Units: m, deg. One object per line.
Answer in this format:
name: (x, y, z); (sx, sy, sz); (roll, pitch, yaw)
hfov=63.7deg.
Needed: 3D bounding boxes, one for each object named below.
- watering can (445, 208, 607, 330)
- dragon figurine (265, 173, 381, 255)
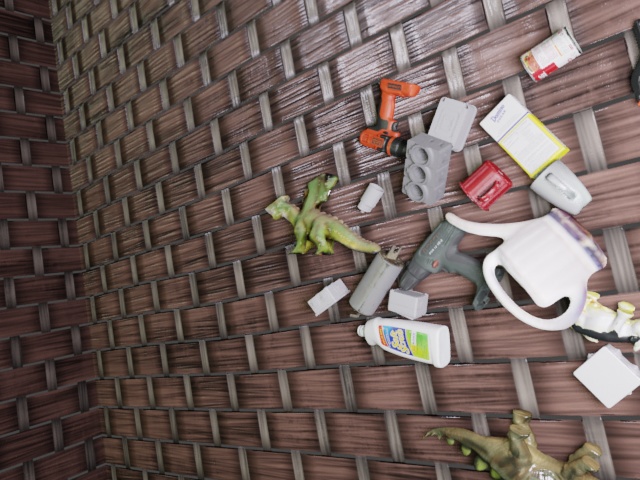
watering can: (0.433, 0.016, 1.080); (0.223, 0.354, 0.103); (-38, -33, 11)
dragon figurine: (0.004, -0.073, 1.457); (0.409, 0.244, 0.122); (-3, -9, 37)
